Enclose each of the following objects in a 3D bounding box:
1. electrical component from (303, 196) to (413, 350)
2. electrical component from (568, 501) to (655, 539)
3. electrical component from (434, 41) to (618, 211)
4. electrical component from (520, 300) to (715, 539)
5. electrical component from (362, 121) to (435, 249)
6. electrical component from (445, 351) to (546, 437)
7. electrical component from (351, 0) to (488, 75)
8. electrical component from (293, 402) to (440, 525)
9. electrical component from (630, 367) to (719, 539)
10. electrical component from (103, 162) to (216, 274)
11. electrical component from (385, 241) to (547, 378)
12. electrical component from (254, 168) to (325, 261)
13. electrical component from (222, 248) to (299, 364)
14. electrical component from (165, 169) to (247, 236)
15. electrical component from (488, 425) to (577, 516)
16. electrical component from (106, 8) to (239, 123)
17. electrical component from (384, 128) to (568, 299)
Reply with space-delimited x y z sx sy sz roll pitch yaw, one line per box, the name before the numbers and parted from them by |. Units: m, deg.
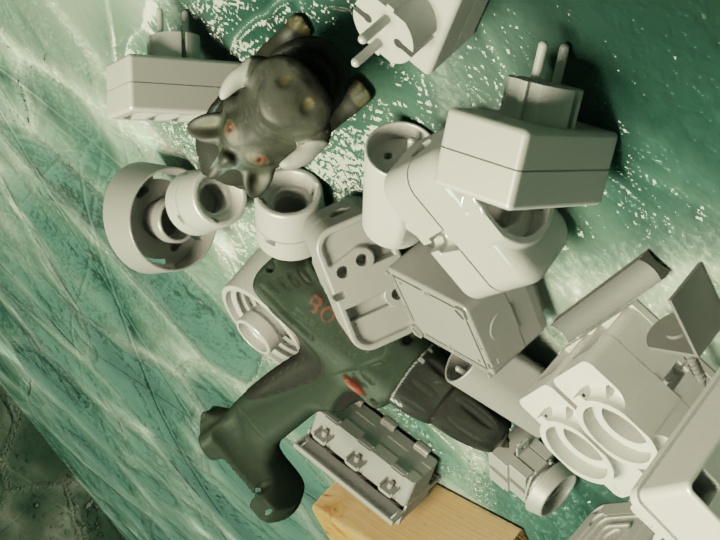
electrical component | 0.000 0.000 0.753 0.059 0.054 0.095 -130 18 -68
electrical component | 0.197 0.213 0.775 0.057 0.078 0.113 49 156 -2
electrical component | 0.085 -0.072 0.520 0.047 0.083 0.075 24 110 38
electrical component | 0.195 0.118 0.650 0.186 0.060 0.105 43 156 4
electrical component | 0.038 -0.042 0.666 0.079 0.044 0.077 36 154 20
electrical component | 0.097 0.072 0.745 0.077 0.043 0.079 33 -176 -16
electrical component | 0.023 -0.126 0.519 0.047 0.077 0.065 41 155 8
electrical component | 0.010 0.174 1.022 0.121 0.079 0.063 35 132 21
electrical component | 0.214 0.115 0.556 0.108 0.109 0.056 46 154 -2
electrical component | -0.175 -0.045 0.938 0.064 0.099 0.099 4 134 47
electrical component | 0.067 0.014 0.696 0.096 0.061 0.061 28 151 49
electrical component | -0.051 -0.042 0.795 0.055 0.055 0.047 34 150 24
electrical component | -0.075 0.040 0.951 0.108 0.060 0.108 36 154 21
electrical component | -0.126 -0.058 0.888 0.047 0.055 0.055 -7 124 56
electrical component | 0.132 0.155 0.827 0.055 0.048 0.066 39 156 32
electrical component | -0.129 -0.143 0.746 0.047 0.083 0.075 -1 91 58
electrical component | 0.069 -0.035 0.605 0.095 0.053 0.059 49 146 -15
